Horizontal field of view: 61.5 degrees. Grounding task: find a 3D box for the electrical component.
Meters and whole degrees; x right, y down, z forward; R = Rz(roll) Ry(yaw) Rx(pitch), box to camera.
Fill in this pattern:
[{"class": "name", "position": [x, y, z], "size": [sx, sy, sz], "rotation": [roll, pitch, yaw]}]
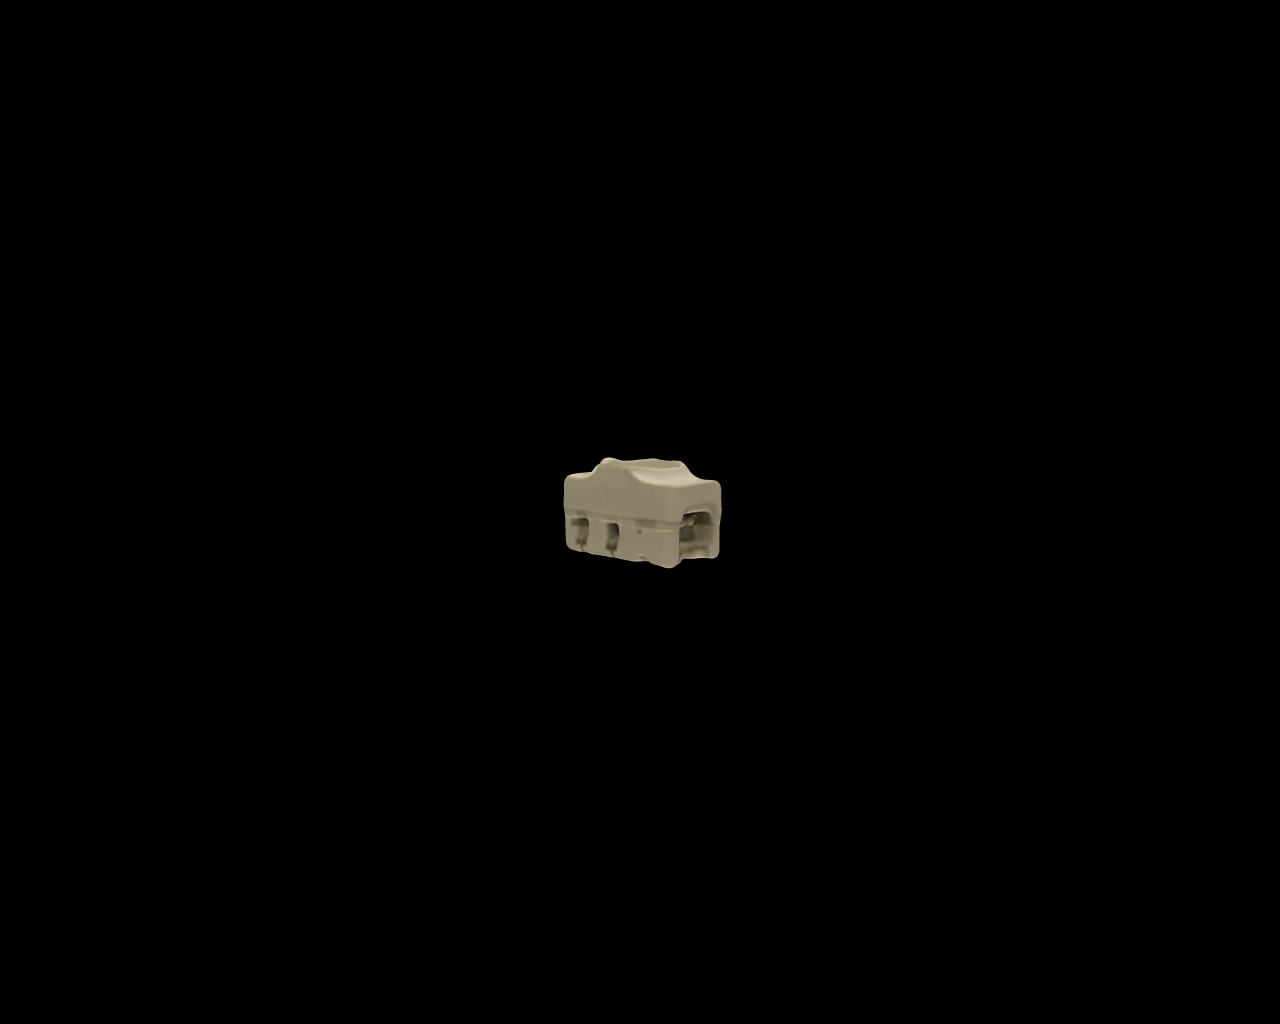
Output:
[{"class": "electrical component", "position": [0.001, -0.003, 0.650], "size": [0.089, 0.055, 0.050], "rotation": [8, 12, 43]}]
